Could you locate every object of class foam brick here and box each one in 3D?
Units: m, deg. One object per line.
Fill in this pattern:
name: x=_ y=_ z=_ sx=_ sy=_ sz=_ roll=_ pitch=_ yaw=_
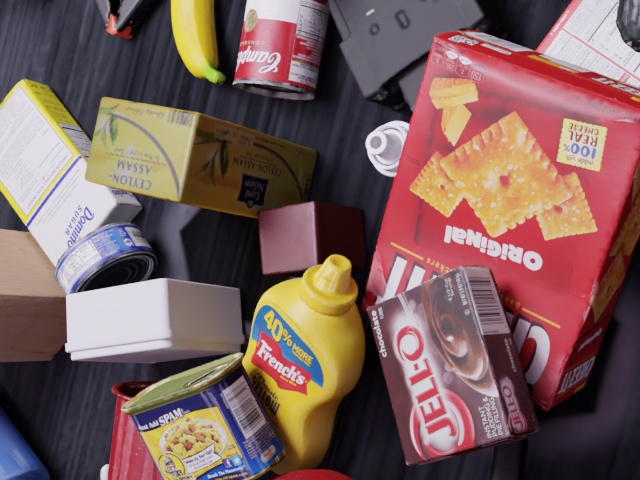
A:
foam brick: x=-0.005 y=0.001 z=0.831 sx=0.053 sy=0.078 sz=0.051 roll=-8 pitch=83 yaw=30

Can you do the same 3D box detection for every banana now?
banana: x=-0.101 y=-0.223 z=0.928 sx=0.070 sy=0.037 sz=0.198 roll=-9 pitch=80 yaw=42

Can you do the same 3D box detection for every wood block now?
wood block: x=-0.311 y=0.048 z=0.936 sx=0.090 sy=0.205 sz=0.091 roll=-49 pitch=64 yaw=18

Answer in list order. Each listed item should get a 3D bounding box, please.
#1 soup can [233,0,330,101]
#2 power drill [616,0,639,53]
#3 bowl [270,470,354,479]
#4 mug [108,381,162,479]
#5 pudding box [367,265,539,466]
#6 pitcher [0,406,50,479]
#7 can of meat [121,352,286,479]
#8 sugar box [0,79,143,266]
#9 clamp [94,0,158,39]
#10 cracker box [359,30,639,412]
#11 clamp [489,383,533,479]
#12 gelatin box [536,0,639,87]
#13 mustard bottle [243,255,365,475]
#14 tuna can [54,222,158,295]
soup can: x=-0.029 y=-0.170 z=0.866 sx=0.069 sy=0.068 sz=0.102 roll=9 pitch=90 yaw=31
power drill: x=0.181 y=-0.213 z=0.706 sx=0.188 sy=0.057 sz=0.184 roll=14 pitch=93 yaw=58
bowl: x=0.015 y=0.221 z=0.786 sx=0.162 sy=0.162 sz=0.055 roll=24 pitch=54 yaw=30
mug: x=-0.136 y=0.166 z=0.896 sx=0.117 sy=0.093 sz=0.081 roll=13 pitch=96 yaw=63
pudding box: x=0.085 y=0.083 z=0.697 sx=0.090 sy=0.039 sz=0.113 roll=-28 pitch=67 yaw=42
pitcher: x=-0.369 y=0.183 z=1.017 sx=0.243 sy=0.149 sz=0.145 roll=42 pitch=91 yaw=24
can of meat: x=-0.085 y=0.141 z=0.795 sx=0.102 sy=0.057 sz=0.084 roll=-23 pitch=96 yaw=32
sugar box: x=-0.249 y=-0.059 z=1.003 sx=0.093 sy=0.048 sz=0.176 roll=-48 pitch=68 yaw=18
clamp: x=-0.181 y=-0.276 z=0.982 sx=0.120 sy=0.039 sz=0.171 roll=21 pitch=97 yaw=32
cracker box: x=0.129 y=-0.017 z=0.727 sx=0.164 sy=0.071 sz=0.214 roll=28 pitch=115 yaw=30
clamp: x=0.144 y=0.215 z=0.731 sx=0.164 sy=0.036 sz=0.210 roll=38 pitch=121 yaw=9
gelatin box: x=0.202 y=-0.127 z=0.745 sx=0.089 sy=0.030 sz=0.073 roll=42 pitch=106 yaw=27
mustard bottle: x=-0.014 y=0.086 z=0.799 sx=0.096 sy=0.058 sz=0.192 roll=47 pitch=134 yaw=29
tuna can: x=-0.186 y=0.025 z=0.933 sx=0.086 sy=0.086 sz=0.034 roll=-44 pitch=67 yaw=20
